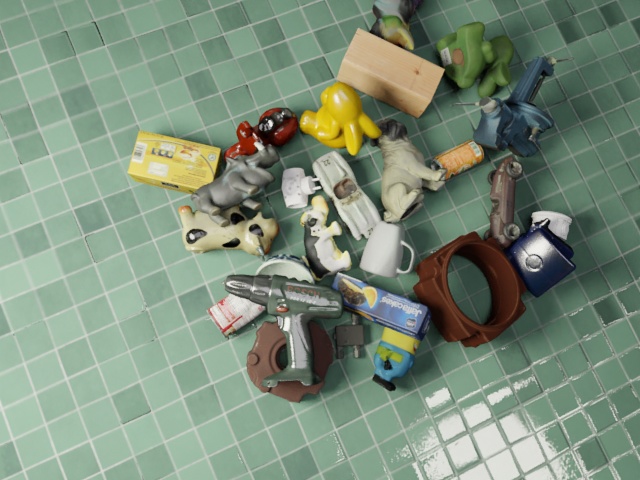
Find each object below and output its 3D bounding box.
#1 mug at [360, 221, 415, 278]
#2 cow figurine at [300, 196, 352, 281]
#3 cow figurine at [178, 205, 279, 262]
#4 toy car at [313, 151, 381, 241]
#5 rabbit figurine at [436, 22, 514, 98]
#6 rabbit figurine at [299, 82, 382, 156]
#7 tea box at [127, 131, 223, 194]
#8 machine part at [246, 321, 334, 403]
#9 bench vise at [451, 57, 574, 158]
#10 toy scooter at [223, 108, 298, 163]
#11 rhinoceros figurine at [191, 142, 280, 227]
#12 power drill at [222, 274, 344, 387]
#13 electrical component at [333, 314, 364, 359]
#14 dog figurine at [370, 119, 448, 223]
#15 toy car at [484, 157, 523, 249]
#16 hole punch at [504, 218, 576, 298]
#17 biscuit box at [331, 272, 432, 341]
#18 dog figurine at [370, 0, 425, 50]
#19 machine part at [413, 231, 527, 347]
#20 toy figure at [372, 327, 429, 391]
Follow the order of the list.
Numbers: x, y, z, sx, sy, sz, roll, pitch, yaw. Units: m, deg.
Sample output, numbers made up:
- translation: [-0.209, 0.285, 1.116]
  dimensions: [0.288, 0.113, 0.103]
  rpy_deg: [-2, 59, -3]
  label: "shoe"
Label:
- translation: [0.142, 0.019, 1.093]
  dimensions: [0.110, 0.081, 0.107]
  rpy_deg: [17, 99, 35]
  label: "mug"
- translation: [-0.003, -0.004, 1.113]
  dimensions: [0.098, 0.068, 0.167]
  rpy_deg: [-21, 82, -4]
  label: "cow figurine"
- translation: [-0.178, -0.015, 1.084]
  dimensions: [0.195, 0.085, 0.127]
  rpy_deg: [-8, 75, -10]
  label: "cow figurine"
- translation: [0.057, -0.093, 1.138]
  dimensions: [0.073, 0.056, 0.201]
  rpy_deg: [-31, 85, -11]
  label: "toy car"
- translation: [0.375, -0.408, 1.204]
  dimensions: [0.170, 0.121, 0.159]
  rpy_deg: [-17, 86, -24]
  label: "rabbit figurine"
- translation: [0.042, -0.250, 1.106]
  dimensions: [0.122, 0.173, 0.162]
  rpy_deg: [-37, 82, -15]
  label: "rabbit figurine"
- translation: [-0.293, -0.153, 1.102]
  dimensions: [0.170, 0.068, 0.098]
  rpy_deg: [14, 80, -5]
  label: "tea box"
- translation: [-0.059, 0.233, 1.070]
  dimensions: [0.179, 0.056, 0.179]
  rpy_deg: [1, 80, -8]
  label: "machine part"
- translation: [0.427, -0.293, 1.149]
  dimensions: [0.223, 0.129, 0.240]
  rpy_deg: [26, 94, -29]
  label: "bench vise"
- translation: [-0.119, -0.220, 1.100]
  dimensions: [0.184, 0.135, 0.075]
  rpy_deg: [-36, 86, -12]
  label: "toy scooter"
- translation: [-0.156, -0.110, 1.037]
  dimensions: [0.190, 0.073, 0.112]
  rpy_deg: [-36, 63, -6]
  label: "rhinoceros figurine"
- translation: [-0.072, 0.169, 1.012]
  dimensions: [0.232, 0.086, 0.207]
  rpy_deg: [2, 75, -7]
  label: "power drill"
- translation: [0.058, 0.196, 1.106]
  dimensions: [0.063, 0.021, 0.094]
  rpy_deg: [-1, 81, -6]
  label: "electrical component"
- translation: [0.153, -0.150, 1.150]
  dimensions: [0.172, 0.121, 0.191]
  rpy_deg: [-40, 73, -14]
  label: "dog figurine"
- translation: [0.391, -0.080, 1.158]
  dimensions: [0.053, 0.089, 0.202]
  rpy_deg: [7, 81, -9]
  label: "toy car"
- translation: [0.455, 0.042, 1.119]
  dimensions: [0.116, 0.142, 0.092]
  rpy_deg: [38, 34, -4]
  label: "hole punch"
- translation: [0.116, 0.131, 1.058]
  dimensions: [0.203, 0.062, 0.059]
  rpy_deg: [18, 72, 26]
  label: "biscuit box"
- translation: [0.188, -0.515, 1.205]
  dimensions: [0.192, 0.108, 0.219]
  rpy_deg: [-14, 87, -12]
  label: "dog figurine"
- translation: [0.308, 0.098, 1.093]
  dimensions: [0.201, 0.087, 0.201]
  rpy_deg: [-29, 85, -27]
  label: "machine part"
- translation: [0.157, 0.210, 1.087]
  dimensions: [0.089, 0.082, 0.180]
  rpy_deg: [29, 81, -3]
  label: "toy figure"
